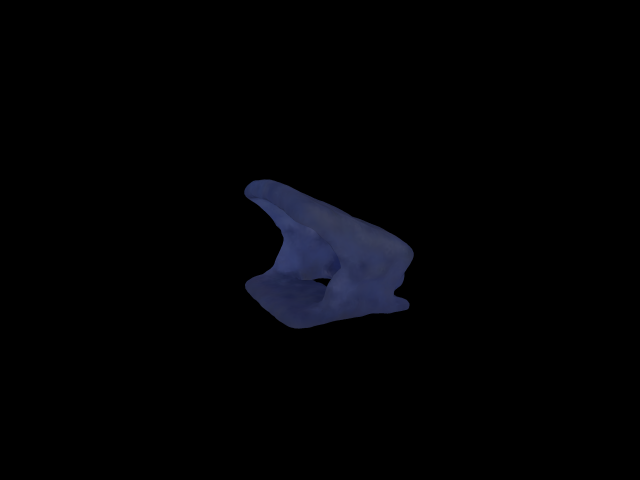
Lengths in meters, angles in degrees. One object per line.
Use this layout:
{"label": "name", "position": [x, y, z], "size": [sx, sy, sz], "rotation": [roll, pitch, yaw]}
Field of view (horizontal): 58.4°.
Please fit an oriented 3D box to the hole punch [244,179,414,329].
{"label": "hole punch", "position": [0.004, 0.001, 0.400], "size": [0.101, 0.091, 0.108], "rotation": [-7, 15, -26]}
